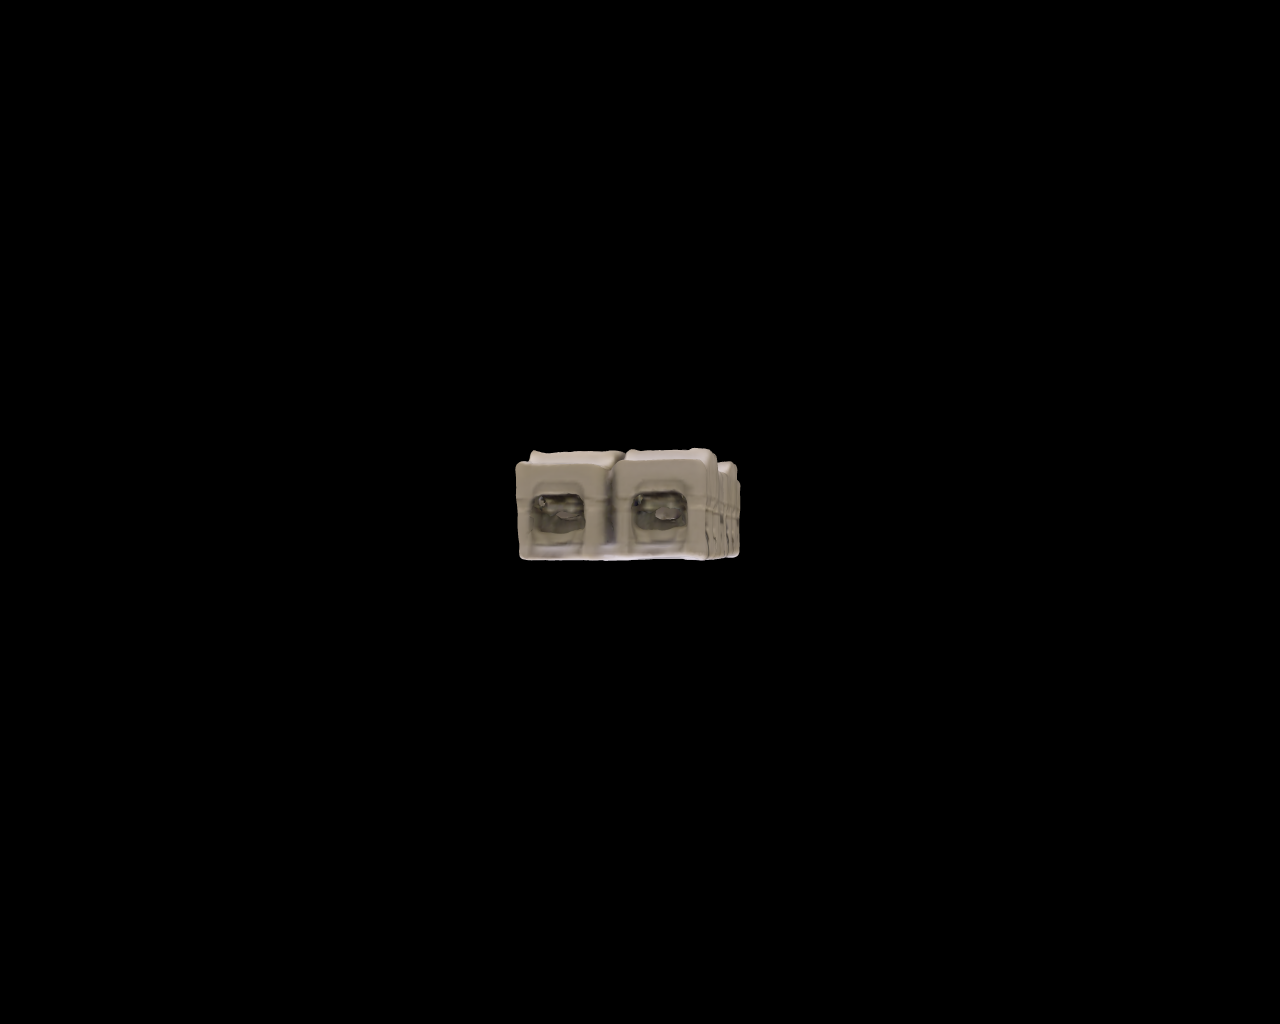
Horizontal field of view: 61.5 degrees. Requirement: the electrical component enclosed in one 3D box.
[{"bbox_3d":[0.001,-0.003,0.650,0.105,0.060,0.186,0,-2,11],"label":"electrical component"}]
